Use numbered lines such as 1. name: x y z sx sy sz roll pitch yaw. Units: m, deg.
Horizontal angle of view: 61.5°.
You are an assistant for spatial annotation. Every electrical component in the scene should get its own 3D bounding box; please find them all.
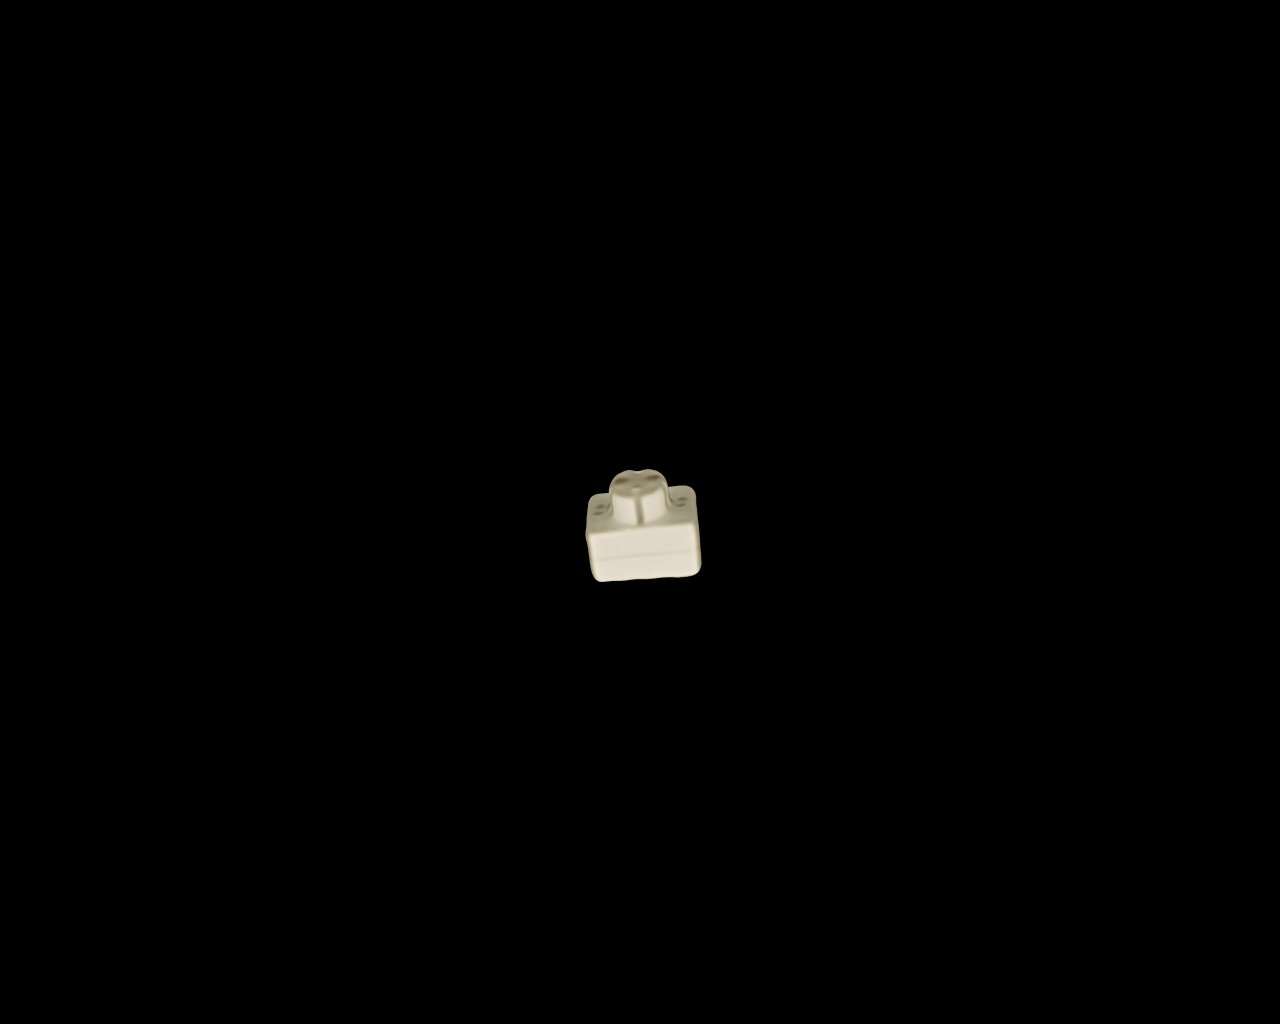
1. electrical component: 0.001 -0.003 0.650 0.066 0.076 0.047 -5 31 3
